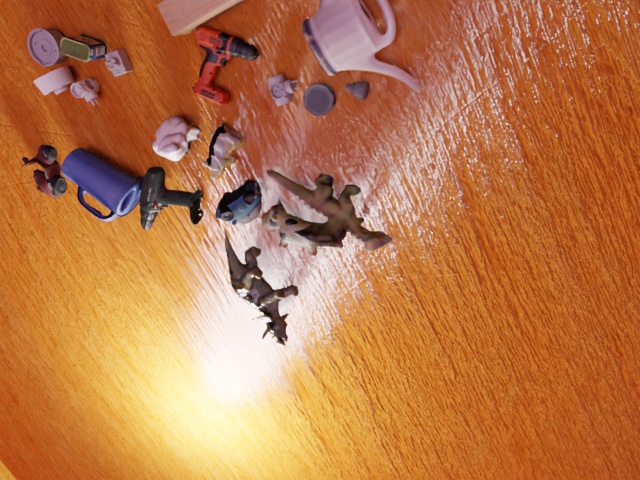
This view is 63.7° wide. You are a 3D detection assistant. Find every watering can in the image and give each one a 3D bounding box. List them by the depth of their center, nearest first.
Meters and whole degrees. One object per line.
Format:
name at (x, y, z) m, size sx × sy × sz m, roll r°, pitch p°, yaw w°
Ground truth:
watering can at (0.094, -0.483, 1.283) m, size 0.222 × 0.106 × 0.344 m, roll -23°, pitch 105°, yaw 26°

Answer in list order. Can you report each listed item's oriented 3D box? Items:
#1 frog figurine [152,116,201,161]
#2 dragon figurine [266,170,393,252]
frog figurine at (-0.436, -0.290, 1.502) m, size 0.136 × 0.162 × 0.121 m, roll -23°, pitch 105°, yaw 25°
dragon figurine at (0.004, -0.072, 1.428) m, size 0.411 × 0.248 × 0.119 m, roll 19°, pitch 124°, yaw 6°
